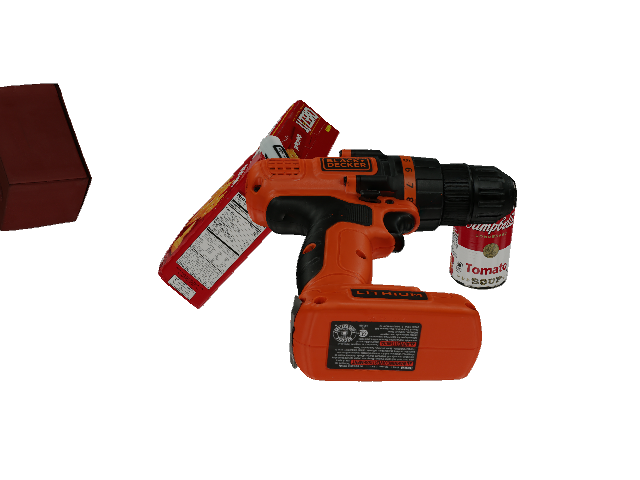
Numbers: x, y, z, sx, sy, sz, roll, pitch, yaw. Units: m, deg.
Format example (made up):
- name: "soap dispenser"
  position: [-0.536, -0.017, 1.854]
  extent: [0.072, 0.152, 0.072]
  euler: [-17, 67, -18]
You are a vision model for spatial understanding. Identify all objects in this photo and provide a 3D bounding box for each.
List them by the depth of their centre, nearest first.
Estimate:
- name: "power drill"
  position: [0.046, 0.008, 0.664]
  extent: [0.184, 0.057, 0.187]
  euler: [-1, 33, -4]
- name: "foam brick"
  position: [-0.185, -0.053, 0.677]
  extent: [0.051, 0.078, 0.053]
  euler: [-10, -28, -30]
- name: "marker"
  position: [-0.024, -0.047, 0.880]
  extent: [0.020, 0.020, 0.121]
  euler: [0, 37, -25]
- name: "soup can"
  position: [0.183, -0.004, 1.210]
  extent: [0.068, 0.102, 0.068]
  euler: [1, 28, -1]
- name: "cracker box"
  position: [-0.082, -0.045, 1.216]
  extent: [0.072, 0.214, 0.164]
  euler: [39, 27, -9]
